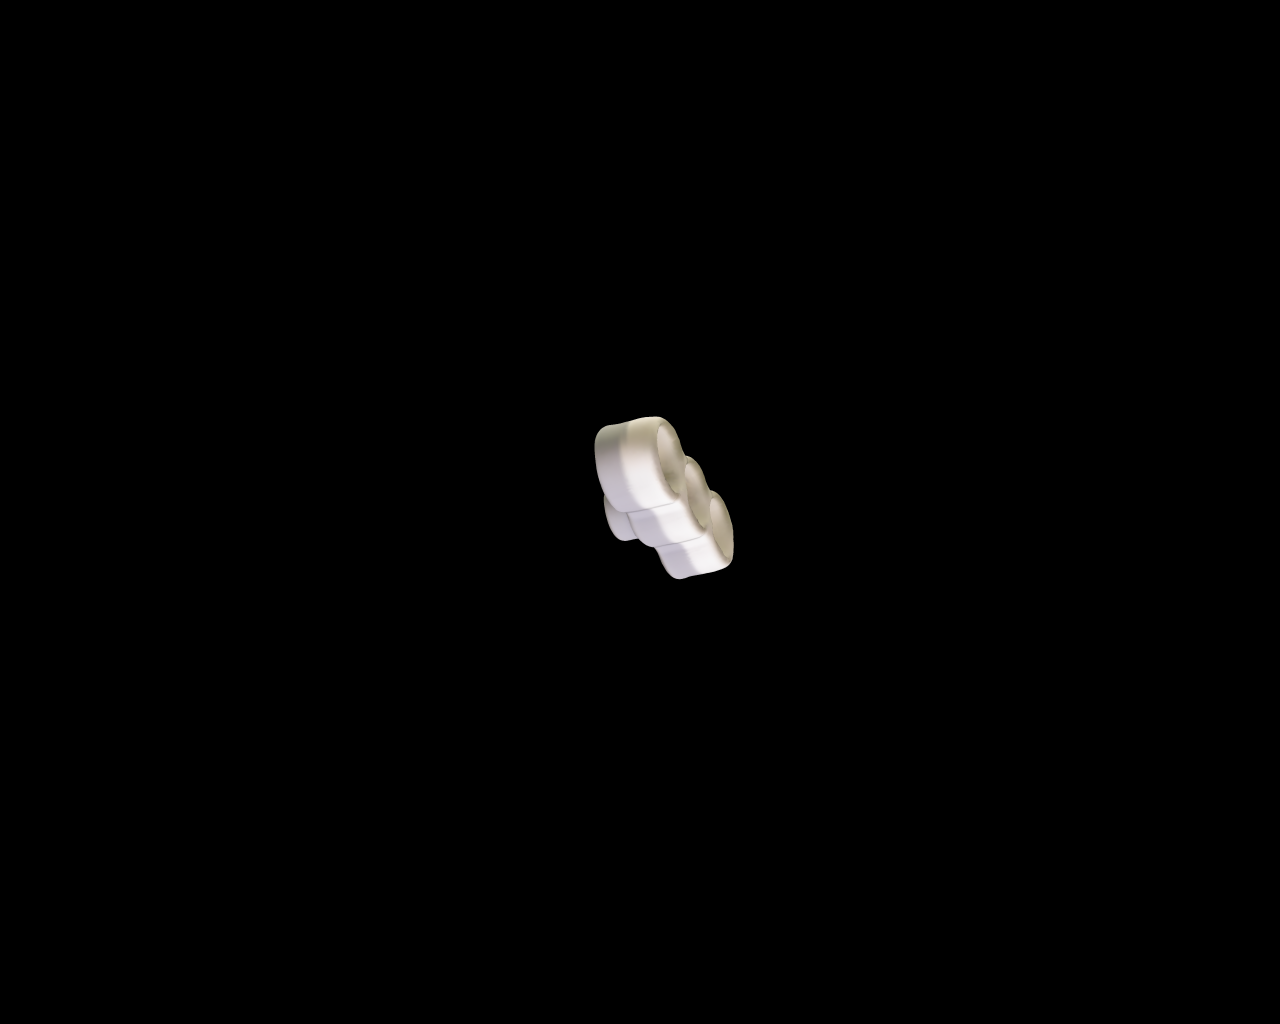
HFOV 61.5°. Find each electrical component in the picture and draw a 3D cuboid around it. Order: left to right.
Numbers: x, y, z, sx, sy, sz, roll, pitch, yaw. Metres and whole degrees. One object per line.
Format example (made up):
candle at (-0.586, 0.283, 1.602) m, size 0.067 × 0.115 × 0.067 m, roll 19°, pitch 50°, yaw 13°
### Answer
electrical component at (0.001, -0.003, 0.650) m, size 0.074 × 0.052 × 0.138 m, roll -12°, pitch -33°, yaw 19°
